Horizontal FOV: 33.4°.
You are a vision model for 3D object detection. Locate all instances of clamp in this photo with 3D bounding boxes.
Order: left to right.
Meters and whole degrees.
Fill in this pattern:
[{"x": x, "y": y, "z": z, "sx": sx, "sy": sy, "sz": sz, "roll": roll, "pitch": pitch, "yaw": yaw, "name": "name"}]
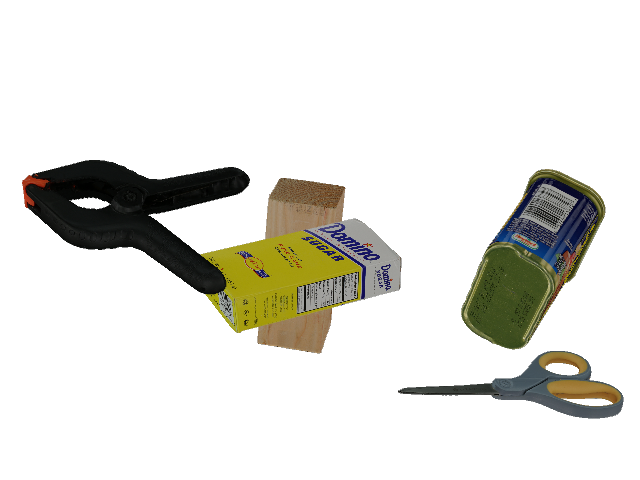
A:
[{"x": -0.137, "y": -0.029, "z": 0.817, "sx": 0.171, "sy": 0.039, "sz": 0.120, "roll": 19, "pitch": 44, "yaw": 2, "name": "clamp"}]

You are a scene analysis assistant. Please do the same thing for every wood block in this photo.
[{"x": -0.026, "y": 0.032, "z": 1.411, "sx": 0.090, "sy": 0.206, "sz": 0.090, "roll": 8, "pitch": 23, "yaw": 6, "name": "wood block"}]

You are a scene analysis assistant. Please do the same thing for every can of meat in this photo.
[{"x": 0.145, "y": 0.016, "z": 0.738, "sx": 0.057, "sy": 0.102, "sz": 0.083, "roll": 30, "pitch": 52, "yaw": 15, "name": "can of meat"}]

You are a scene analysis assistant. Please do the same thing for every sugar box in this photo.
[{"x": -0.020, "y": 0.030, "z": 1.033, "sx": 0.176, "sy": 0.048, "sz": 0.093, "roll": -16, "pitch": 34, "yaw": -22, "name": "sugar box"}]

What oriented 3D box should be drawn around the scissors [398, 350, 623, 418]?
[{"x": 0.167, "y": 0.122, "z": 0.950, "sx": 0.201, "sy": 0.016, "sz": 0.096, "roll": 8, "pitch": 27, "yaw": -2, "name": "scissors"}]
